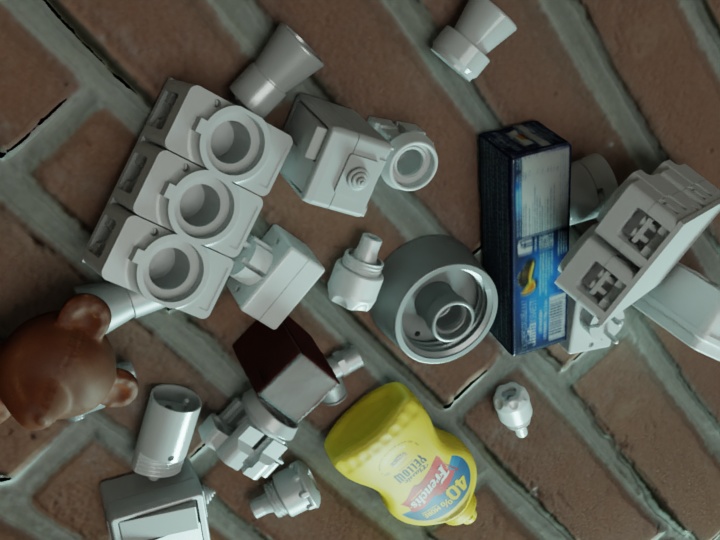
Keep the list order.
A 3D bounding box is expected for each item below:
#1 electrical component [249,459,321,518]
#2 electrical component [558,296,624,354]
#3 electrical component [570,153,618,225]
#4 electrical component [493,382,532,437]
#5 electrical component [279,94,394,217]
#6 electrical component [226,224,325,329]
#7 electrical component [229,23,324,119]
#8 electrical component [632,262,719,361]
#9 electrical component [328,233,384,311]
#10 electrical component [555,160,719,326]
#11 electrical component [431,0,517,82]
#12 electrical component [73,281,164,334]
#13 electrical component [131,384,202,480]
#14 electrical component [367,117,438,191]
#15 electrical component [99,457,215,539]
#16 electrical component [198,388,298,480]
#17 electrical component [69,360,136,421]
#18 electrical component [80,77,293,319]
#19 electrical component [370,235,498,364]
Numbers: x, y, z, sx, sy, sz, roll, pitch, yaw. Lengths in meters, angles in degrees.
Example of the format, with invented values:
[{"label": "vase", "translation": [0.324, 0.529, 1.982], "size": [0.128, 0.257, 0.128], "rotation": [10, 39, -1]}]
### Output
[{"label": "electrical component", "translation": [-0.070, 0.206, 0.984], "size": [0.062, 0.048, 0.048], "rotation": [-26, 125, -1]}, {"label": "electrical component", "translation": [0.221, 0.041, 1.004], "size": [0.047, 0.075, 0.083], "rotation": [-9, 120, -20]}, {"label": "electrical component", "translation": [0.194, -0.069, 0.945], "size": [0.047, 0.055, 0.055], "rotation": [-20, 123, -9]}, {"label": "electrical component", "translation": [0.152, 0.140, 1.054], "size": [0.035, 0.035, 0.061], "rotation": [-28, 127, -8]}, {"label": "electrical component", "translation": [-0.023, -0.086, 0.810], "size": [0.061, 0.096, 0.061], "rotation": [14, 110, -30]}, {"label": "electrical component", "translation": [-0.082, -0.003, 0.860], "size": [0.077, 0.047, 0.065], "rotation": [35, 99, -35]}, {"label": "electrical component", "translation": [-0.064, -0.144, 0.795], "size": [0.065, 0.044, 0.044], "rotation": [-45, 126, 10]}, {"label": "electrical component", "translation": [0.321, 0.037, 1.025], "size": [0.078, 0.113, 0.057], "rotation": [22, 103, -32]}, {"label": "electrical component", "translation": [0.000, 0.000, 0.901], "size": [0.043, 0.043, 0.062], "rotation": [11, 111, -29]}, {"label": "electrical component", "translation": [0.243, -0.030, 0.922], "size": [0.105, 0.060, 0.186], "rotation": [-56, 162, 26]}, {"label": "electrical component", "translation": [0.088, -0.181, 0.840], "size": [0.045, 0.045, 0.055], "rotation": [34, 100, -34]}, {"label": "electrical component", "translation": [-0.184, 0.023, 0.833], "size": [0.065, 0.044, 0.044], "rotation": [-21, 124, -18]}, {"label": "electrical component", "translation": [-0.165, 0.142, 0.905], "size": [0.043, 0.043, 0.081], "rotation": [8, 114, -28]}, {"label": "electrical component", "translation": [0.032, -0.093, 0.857], "size": [0.066, 0.055, 0.048], "rotation": [6, 114, -27]}, {"label": "electrical component", "translation": [-0.170, 0.211, 0.930], "size": [0.096, 0.061, 0.061], "rotation": [-14, 122, -17]}, {"label": "electrical component", "translation": [-0.091, 0.138, 0.928], "size": [0.057, 0.058, 0.078], "rotation": [-47, 125, 9]}, {"label": "electrical component", "translation": [-0.211, 0.089, 0.856], "size": [0.062, 0.048, 0.048], "rotation": [-18, 123, -23]}, {"label": "electrical component", "translation": [-0.124, -0.051, 0.784], "size": [0.089, 0.062, 0.150], "rotation": [26, 90, -33]}, {"label": "electrical component", "translation": [0.069, 0.031, 0.939], "size": [0.108, 0.060, 0.108], "rotation": [-11, 121, -19]}]
